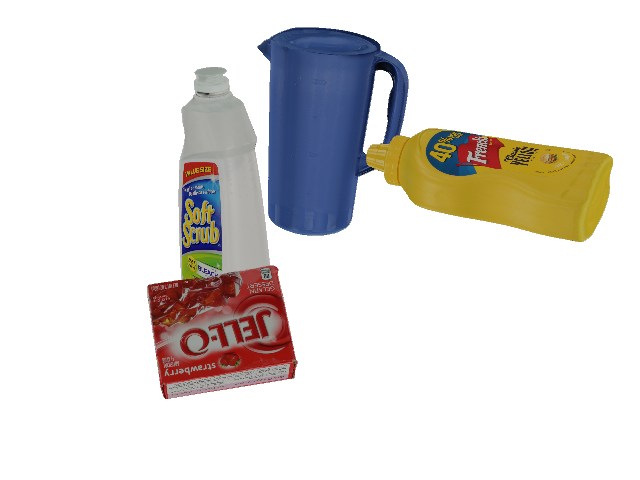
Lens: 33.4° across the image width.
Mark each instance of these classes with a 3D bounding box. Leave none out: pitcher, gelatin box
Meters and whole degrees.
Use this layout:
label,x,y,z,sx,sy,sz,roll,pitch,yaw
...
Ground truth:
label,x,y,z,sx,sy,sz,roll,pitch,yaw
pitcher,0.006,-0.132,1.312,0.144,0.243,0.149,-9,27,-29
gelatin box,-0.065,0.059,0.702,0.089,0.073,0.030,-8,-30,-9

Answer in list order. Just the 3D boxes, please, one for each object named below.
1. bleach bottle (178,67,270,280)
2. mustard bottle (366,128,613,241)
label,x,y,z,sx,sy,sz,roll,pitch,yaw
bleach bottle,-0.096,-0.037,0.993,0.067,0.251,0.103,-23,31,-36
mustard bottle,0.127,-0.051,0.847,0.192,0.058,0.096,12,34,23
